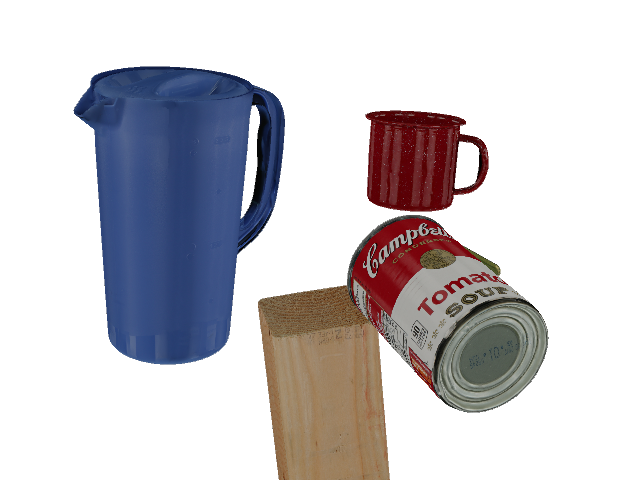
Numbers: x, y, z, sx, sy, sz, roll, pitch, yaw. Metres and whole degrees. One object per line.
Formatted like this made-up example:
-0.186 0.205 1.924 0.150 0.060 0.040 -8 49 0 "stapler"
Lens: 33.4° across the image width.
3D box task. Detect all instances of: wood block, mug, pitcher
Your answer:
0.005 0.154 0.934 0.090 0.206 0.091 -9 20 -9 "wood block"
0.097 -0.073 0.990 0.117 0.081 0.093 6 15 12 "mug"
-0.119 -0.024 0.917 0.149 0.243 0.145 7 21 8 "pitcher"

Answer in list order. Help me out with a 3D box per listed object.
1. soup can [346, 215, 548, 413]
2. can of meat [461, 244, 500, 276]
0.066 0.038 0.573 0.068 0.068 0.102 0 25 -26 "soup can"
0.159 0.058 1.258 0.057 0.084 0.102 -23 39 -34 "can of meat"
